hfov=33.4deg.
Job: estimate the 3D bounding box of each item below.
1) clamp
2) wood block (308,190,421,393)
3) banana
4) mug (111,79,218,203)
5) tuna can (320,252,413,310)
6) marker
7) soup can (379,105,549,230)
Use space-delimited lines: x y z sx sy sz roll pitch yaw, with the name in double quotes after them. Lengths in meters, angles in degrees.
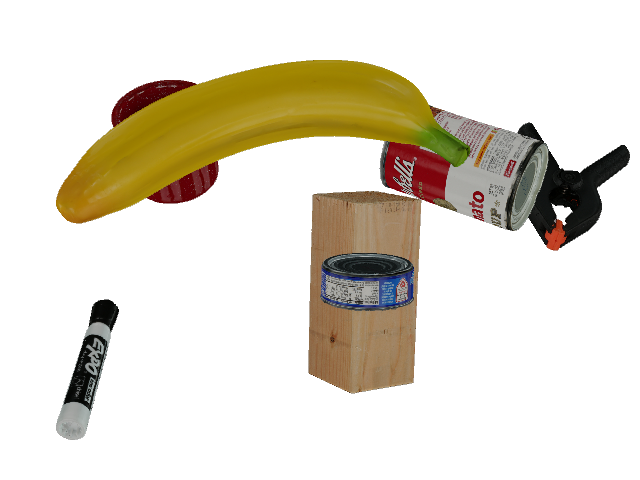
0.246 -0.061 1.111 0.120 0.039 0.171 17 45 18 "clamp"
0.047 0.053 1.184 0.090 0.206 0.091 -5 12 -34 "wood block"
-0.030 -0.053 0.508 0.197 0.037 0.070 -11 45 -13 "banana"
-0.134 -0.096 0.991 0.093 0.081 0.117 14 47 19 "mug"
0.043 0.036 0.973 0.086 0.034 0.086 0 13 0 "tuna can"
-0.153 0.081 0.706 0.020 0.020 0.121 0 37 2 "marker"
0.103 -0.054 0.763 0.102 0.068 0.068 22 9 23 "soup can"
